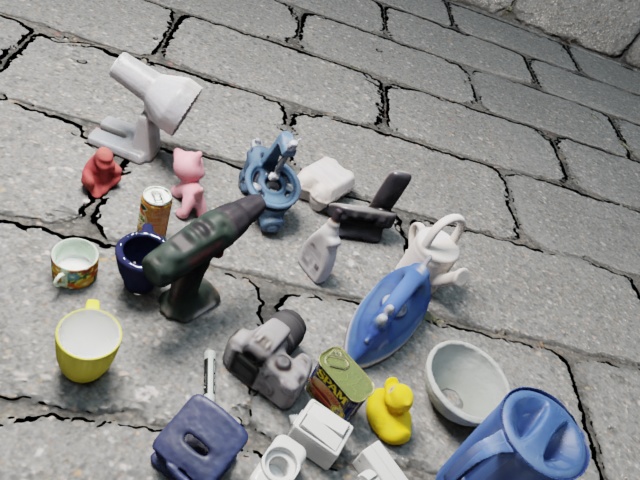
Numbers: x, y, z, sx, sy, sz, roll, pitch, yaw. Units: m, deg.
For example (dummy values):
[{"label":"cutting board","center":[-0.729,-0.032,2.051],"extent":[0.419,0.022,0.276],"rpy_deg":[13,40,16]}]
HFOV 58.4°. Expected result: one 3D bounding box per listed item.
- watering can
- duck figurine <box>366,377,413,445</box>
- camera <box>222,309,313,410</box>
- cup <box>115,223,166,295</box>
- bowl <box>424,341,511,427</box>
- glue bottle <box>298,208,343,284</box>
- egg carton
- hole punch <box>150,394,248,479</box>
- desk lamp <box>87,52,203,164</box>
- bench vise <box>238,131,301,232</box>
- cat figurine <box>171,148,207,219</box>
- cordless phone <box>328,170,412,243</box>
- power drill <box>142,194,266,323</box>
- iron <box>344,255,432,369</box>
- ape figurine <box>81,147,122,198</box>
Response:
[{"label":"watering can","center":[0.244,0.026,1.189],"extent":[0.172,0.194,0.101],"rpy_deg":[42,44,18]},{"label":"duck figurine","center":[0.127,0.280,0.953],"extent":[0.078,0.086,0.104],"rpy_deg":[2,46,-24]},{"label":"camera","center":[-0.065,0.179,0.950],"extent":[0.143,0.100,0.137],"rpy_deg":[35,42,11]},{"label":"cup","center":[-0.305,0.037,0.983],"extent":[0.092,0.095,0.117],"rpy_deg":[8,44,-18]},{"label":"bowl","center":[0.253,0.270,1.033],"extent":[0.168,0.074,0.167],"rpy_deg":[14,43,-13]},{"label":"glue bottle","center":[0.010,0.004,1.113],"extent":[0.037,0.173,0.078],"rpy_deg":[-16,55,-37]},{"label":"egg carton","center":[0.011,-0.133,1.332],"extent":[0.107,0.069,0.151],"rpy_deg":[38,43,14]},{"label":"hole punch","center":[-0.167,0.289,0.795],"extent":[0.108,0.091,0.101],"rpy_deg":[35,42,11]},{"label":"desk lamp","center":[-0.358,-0.265,1.178],"extent":[0.203,0.213,0.118],"rpy_deg":[21,41,-5]},{"label":"bench vise","center":[-0.111,-0.153,1.180],"extent":[0.122,0.219,0.207],"rpy_deg":[-18,57,-38]},{"label":"cat figurine","center":[-0.259,-0.123,1.154],"extent":[0.067,0.117,0.127],"rpy_deg":[-5,49,-29]},{"label":"cordless phone","center":[0.109,-0.091,1.249],"extent":[0.148,0.185,0.094],"rpy_deg":[4,45,-22]},{"label":"power drill","center":[-0.196,0.034,0.954],"extent":[0.075,0.208,0.230],"rpy_deg":[40,43,16]},{"label":"iron","center":[0.135,0.129,1.069],"extent":[0.118,0.141,0.259],"rpy_deg":[35,42,11]},{"label":"ape figurine","center":[-0.422,-0.139,1.109],"extent":[0.078,0.092,0.076],"rpy_deg":[-6,50,-31]}]
